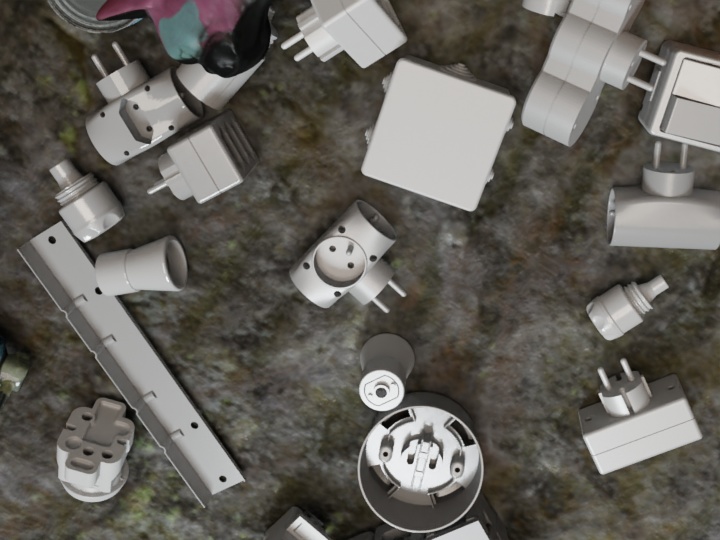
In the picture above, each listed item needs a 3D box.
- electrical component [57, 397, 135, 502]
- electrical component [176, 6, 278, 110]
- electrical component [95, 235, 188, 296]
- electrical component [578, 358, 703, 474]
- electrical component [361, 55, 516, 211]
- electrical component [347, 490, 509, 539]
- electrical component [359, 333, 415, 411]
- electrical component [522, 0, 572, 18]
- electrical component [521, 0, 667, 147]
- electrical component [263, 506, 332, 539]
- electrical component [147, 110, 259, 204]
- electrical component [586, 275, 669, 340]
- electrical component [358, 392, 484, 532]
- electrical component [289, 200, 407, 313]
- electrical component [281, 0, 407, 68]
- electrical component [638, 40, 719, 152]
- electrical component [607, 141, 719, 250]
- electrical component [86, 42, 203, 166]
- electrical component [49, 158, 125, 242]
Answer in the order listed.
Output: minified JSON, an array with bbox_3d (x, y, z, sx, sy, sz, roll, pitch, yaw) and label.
[{"bbox_3d":[-0.219,0.154,0.890,0.058,0.078,0.057,16,130,0],"label":"electrical component"},{"bbox_3d":[-0.091,-0.161,0.782,0.043,0.043,0.081,42,108,-8],"label":"electrical component"},{"bbox_3d":[-0.175,-0.001,0.848,0.065,0.044,0.044,-9,108,14],"label":"electrical component"},{"bbox_3d":[0.210,0.104,0.838,0.083,0.047,0.075,-24,104,13],"label":"electrical component"},{"bbox_3d":[0.057,-0.102,0.783,0.100,0.048,0.099,19,110,-1],"label":"electrical component"},{"bbox_3d":[0.051,0.254,0.898,0.150,0.061,0.089,-26,104,14],"label":"electrical component"},{"bbox_3d":[0.019,0.082,0.841,0.044,0.065,0.044,2,109,5],"label":"electrical component"},{"bbox_3d":[0.135,-0.203,0.746,0.040,0.040,0.046,13,115,2],"label":"electrical component"},{"bbox_3d":[0.173,-0.148,0.742,0.074,0.052,0.138,28,111,17],"label":"electrical component"},{"bbox_3d":[-0.059,0.236,0.903,0.042,0.063,0.081,43,107,-7],"label":"electrical component"},{"bbox_3d":[-0.124,-0.077,0.802,0.077,0.065,0.047,-26,104,14],"label":"electrical component"},{"bbox_3d":[0.206,0.025,0.819,0.061,0.035,0.035,-35,102,13],"label":"electrical component"},{"bbox_3d":[0.049,0.150,0.862,0.099,0.064,0.099,2,109,6],"label":"electrical component"},{"bbox_3d":[0.000,0.000,0.826,0.079,0.044,0.077,42,108,-8],"label":"electrical component"},{"bbox_3d":[-0.019,-0.171,0.752,0.077,0.066,0.047,-30,63,15],"label":"electrical component"},{"bbox_3d":[0.252,-0.116,0.751,0.096,0.061,0.061,15,110,1],"label":"electrical component"},{"bbox_3d":[0.224,-0.055,0.784,0.077,0.043,0.079,2,109,5],"label":"electrical component"},{"bbox_3d":[-0.170,-0.130,0.801,0.077,0.043,0.079,-27,103,14],"label":"electrical component"},{"bbox_3d":[-0.215,-0.056,0.831,0.043,0.043,0.062,-30,102,15],"label":"electrical component"}]
